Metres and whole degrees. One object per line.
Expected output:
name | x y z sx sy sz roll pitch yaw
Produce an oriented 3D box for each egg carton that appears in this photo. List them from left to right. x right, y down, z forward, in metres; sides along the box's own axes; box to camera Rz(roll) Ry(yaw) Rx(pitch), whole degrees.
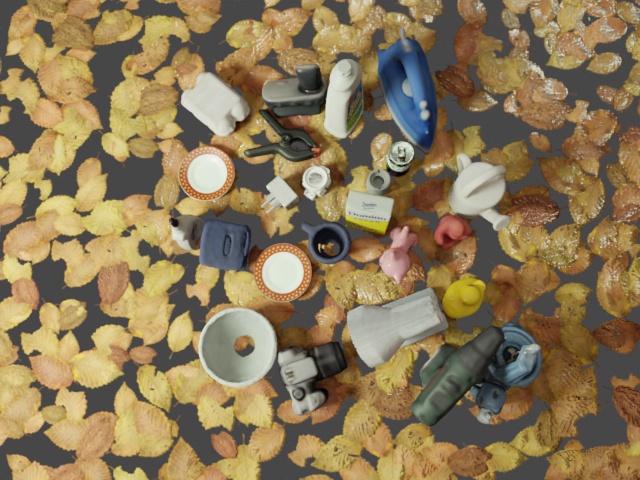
egg carton | -0.238 -0.312 1.313 0.150 0.069 0.107 40 86 8

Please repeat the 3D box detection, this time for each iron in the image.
iron | 0.207 -0.329 1.253 0.118 0.141 0.258 -17 81 1

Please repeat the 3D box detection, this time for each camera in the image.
camera | -0.009 0.280 1.201 0.137 0.101 0.143 -21 81 0

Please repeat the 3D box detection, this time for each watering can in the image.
watering can | 0.337 -0.104 1.188 0.172 0.194 0.101 42 86 8

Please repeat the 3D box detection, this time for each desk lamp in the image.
desk lamp | 0.160 0.165 1.150 0.203 0.213 0.118 -23 81 0

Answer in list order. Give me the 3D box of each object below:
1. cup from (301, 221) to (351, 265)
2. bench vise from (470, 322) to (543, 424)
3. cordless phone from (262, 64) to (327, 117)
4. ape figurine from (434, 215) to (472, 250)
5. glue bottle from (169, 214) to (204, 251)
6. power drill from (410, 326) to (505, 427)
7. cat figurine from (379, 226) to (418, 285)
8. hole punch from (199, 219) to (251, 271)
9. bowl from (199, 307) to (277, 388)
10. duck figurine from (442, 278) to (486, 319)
cup | 0.011 0.004 1.241 0.117 0.095 0.092 34 85 7
bench vise | 0.378 0.264 1.120 0.121 0.220 0.207 7 82 5
cordless phone | -0.059 -0.343 1.249 0.147 0.185 0.094 -8 81 2
ape figurine | 0.288 -0.021 1.230 0.077 0.092 0.076 2 82 4
glue bottle | -0.291 -0.024 1.223 0.037 0.173 0.078 6 82 5
power drill | 0.263 0.260 1.133 0.075 0.208 0.230 39 86 8
cat figurine | 0.166 0.029 1.217 0.067 0.118 0.128 20 84 6
hole punch | -0.205 0.011 1.255 0.101 0.091 0.109 6 82 4
bowl | -0.170 0.228 1.230 0.167 0.075 0.167 0 82 3
duck figurine | 0.309 0.122 1.212 0.104 0.086 0.077 -41 82 -3
